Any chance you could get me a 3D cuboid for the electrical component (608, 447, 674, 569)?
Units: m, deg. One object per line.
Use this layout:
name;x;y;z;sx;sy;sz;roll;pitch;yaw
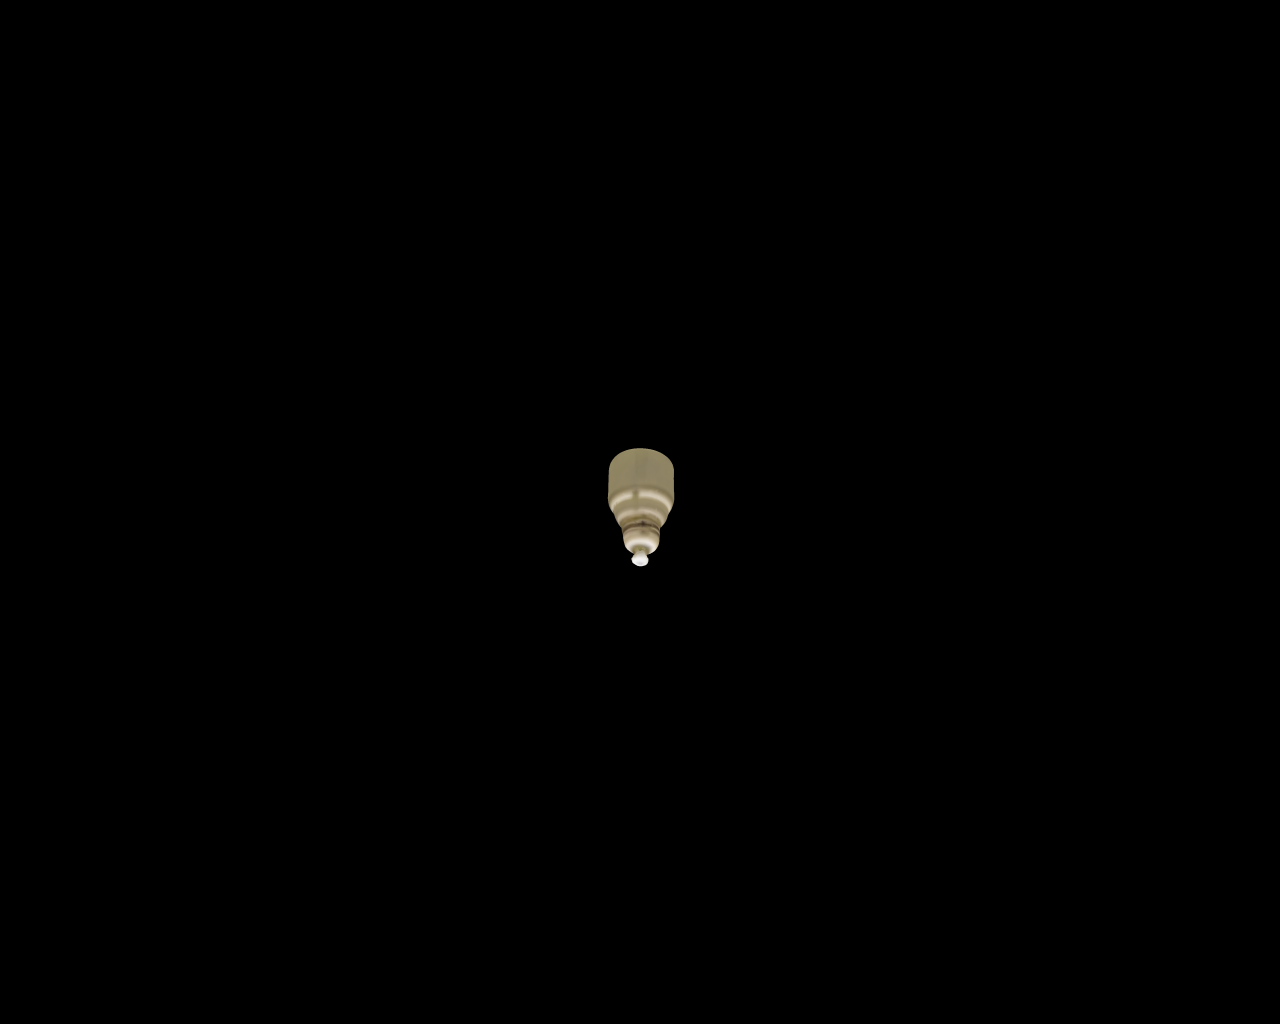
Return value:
electrical component;0.001;-0.003;0.650;0.040;0.078;0.040;0;-33;0
